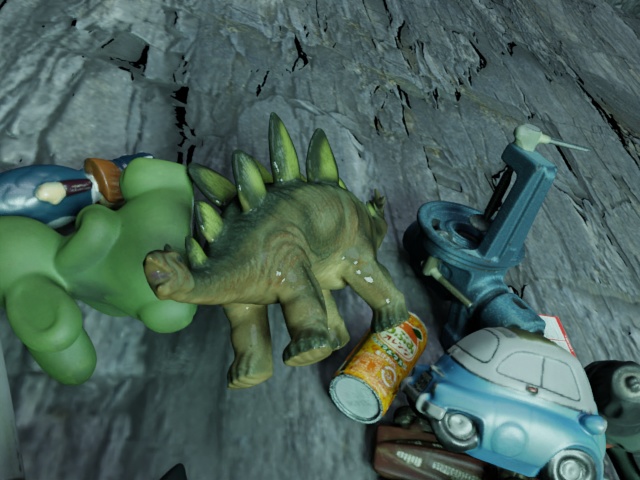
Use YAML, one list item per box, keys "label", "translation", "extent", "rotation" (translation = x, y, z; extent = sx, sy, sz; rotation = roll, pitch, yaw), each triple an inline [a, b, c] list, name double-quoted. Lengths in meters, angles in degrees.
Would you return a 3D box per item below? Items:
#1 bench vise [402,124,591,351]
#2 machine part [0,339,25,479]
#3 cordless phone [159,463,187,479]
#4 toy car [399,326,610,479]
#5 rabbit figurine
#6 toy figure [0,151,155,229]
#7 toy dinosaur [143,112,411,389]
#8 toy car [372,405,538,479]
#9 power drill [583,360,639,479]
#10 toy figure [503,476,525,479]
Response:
- label: "bench vise"
  translation: [0.176, 0.006, 0.545]
  extent: [0.129, 0.240, 0.224]
  rotation: [5, 32, -21]
- label: "machine part"
  translation: [-0.235, 0.076, 0.325]
  extent: [0.079, 0.079, 0.243]
  rotation: [-8, 65, -35]
- label: "cordless phone"
  translation: [-0.156, 0.177, 0.248]
  extent: [0.184, 0.146, 0.089]
  rotation: [6, 39, -25]
- label: "toy car"
  translation: [0.152, 0.121, 0.425]
  extent: [0.162, 0.103, 0.109]
  rotation: [22, -1, -4]
- label: "rabbit figurine"
  translation: [-0.184, 0.029, 0.422]
  extent: [0.170, 0.121, 0.159]
  rotation: [-1, 55, -7]
- label: "toy figure"
  translation: [-0.219, -0.046, 0.487]
  extent: [0.154, 0.057, 0.064]
  rotation: [-19, 41, -37]
- label: "toy dinosaur"
  translation: [-0.001, -0.001, 0.477]
  extent: [0.471, 0.105, 0.198]
  rotation: [0, 69, -68]
- label: "toy car"
  translation: [0.141, 0.207, 0.460]
  extent: [0.202, 0.053, 0.089]
  rotation: [25, 45, -8]
- label: "power drill"
  translation: [0.278, 0.205, 0.456]
  extent: [0.207, 0.086, 0.232]
  rotation: [64, 7, 19]
- label: "toy figure"
  translation: [0.132, 0.243, 0.340]
  extent: [0.082, 0.089, 0.180]
  rotation: [44, 45, -4]
